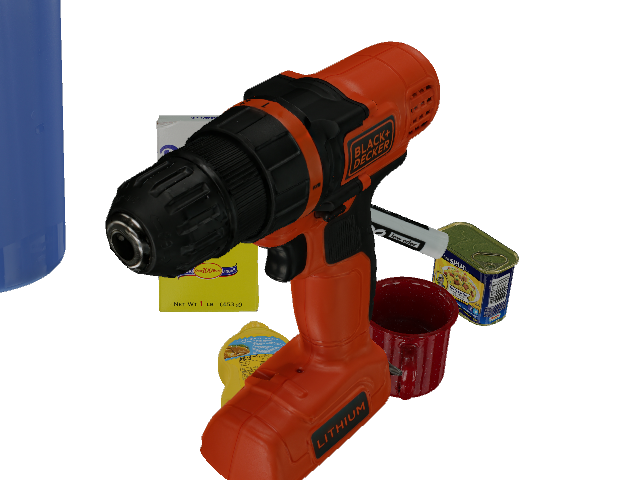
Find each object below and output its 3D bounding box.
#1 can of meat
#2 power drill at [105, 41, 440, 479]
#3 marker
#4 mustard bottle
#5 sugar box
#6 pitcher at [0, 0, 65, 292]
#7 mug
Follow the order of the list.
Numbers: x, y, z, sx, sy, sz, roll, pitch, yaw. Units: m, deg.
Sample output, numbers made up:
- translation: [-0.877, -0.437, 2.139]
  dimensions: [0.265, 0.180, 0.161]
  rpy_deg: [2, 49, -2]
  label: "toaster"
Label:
- translation: [0.177, 0.040, 1.245]
  dimensions: [0.057, 0.084, 0.102]
  rpy_deg: [-22, 41, -32]
  label: "can of meat"
- translation: [-0.016, 0.021, 0.467]
  dimensions: [0.057, 0.188, 0.184]
  rpy_deg: [27, 40, 30]
  label: "power drill"
- translation: [0.029, -0.017, 0.714]
  dimensions: [0.121, 0.020, 0.020]
  rpy_deg: [22, -5, -12]
  label: "marker"
- translation: [-0.071, 0.152, 1.241]
  dimensions: [0.096, 0.058, 0.191]
  rpy_deg: [-4, 29, -6]
  label: "mustard bottle"
- translation: [-0.102, -0.024, 0.970]
  dimensions: [0.093, 0.176, 0.048]
  rpy_deg: [-1, 15, -5]
  label: "sugar box"
- translation: [-0.232, -0.088, 0.673]
  dimensions: [0.149, 0.243, 0.145]
  rpy_deg: [-4, 26, -11]
  label: "pitcher"
- translation: [0.080, 0.100, 0.994]
  dimensions: [0.093, 0.081, 0.117]
  rpy_deg: [1, 33, -2]
  label: "mug"
